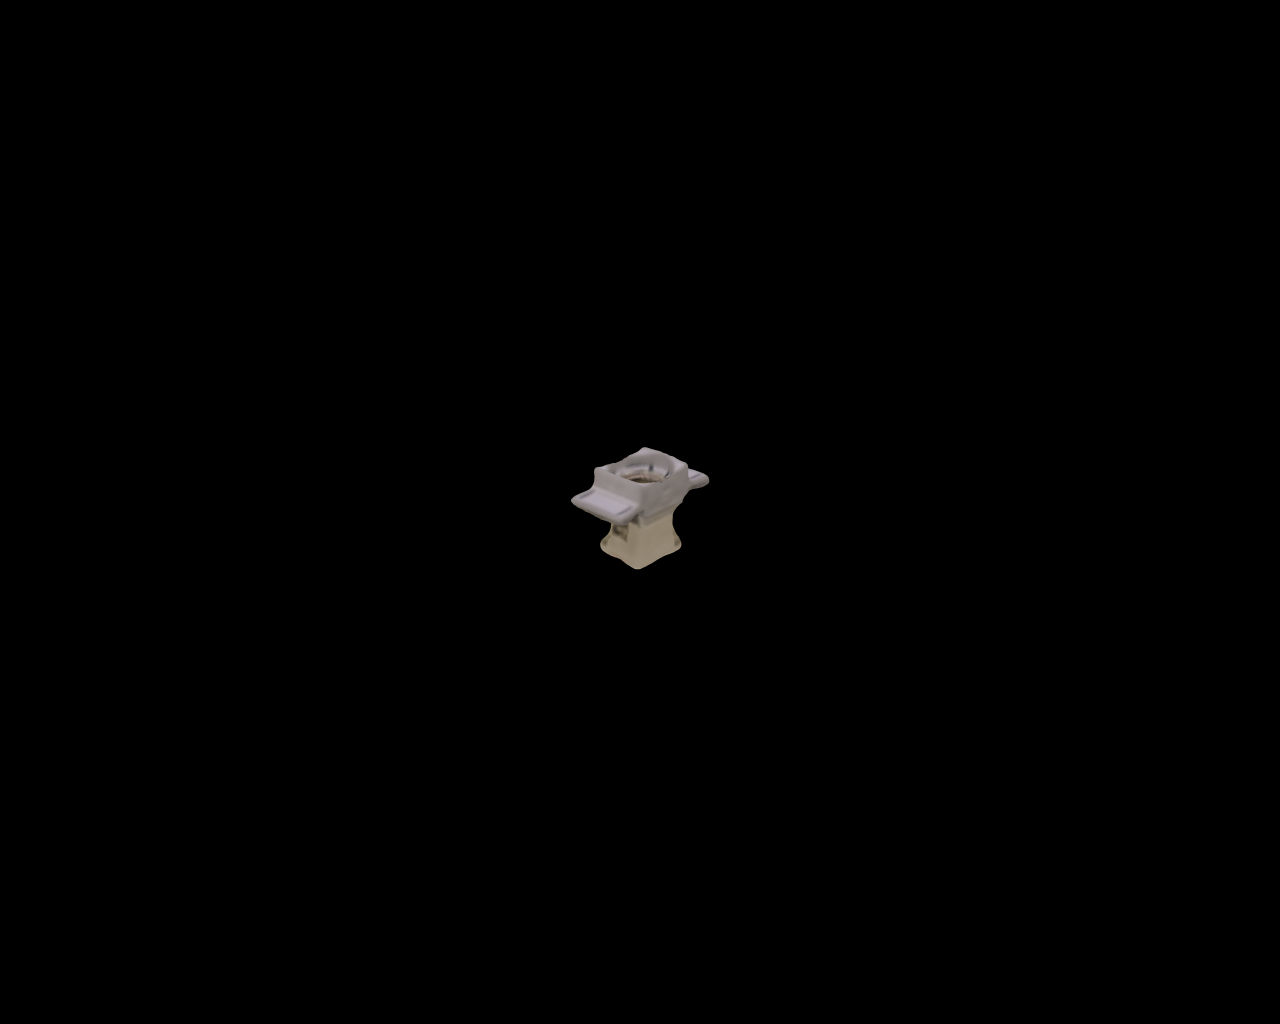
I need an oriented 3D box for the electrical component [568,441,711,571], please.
[{"bbox_3d":[0.001,-0.003,0.650,0.081,0.063,0.042,-25,37,-38],"label":"electrical component"}]
